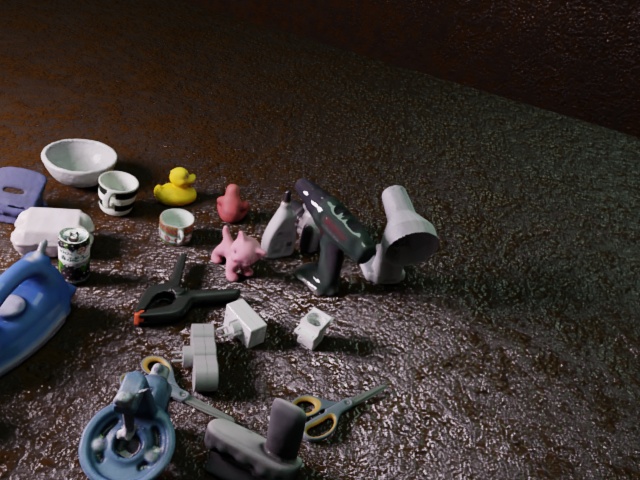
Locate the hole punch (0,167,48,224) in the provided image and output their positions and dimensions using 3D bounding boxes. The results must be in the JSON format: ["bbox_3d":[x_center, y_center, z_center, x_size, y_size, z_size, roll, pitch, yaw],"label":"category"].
[{"bbox_3d":[-0.640,-0.093,1.214,0.109,0.091,0.101,10,34,-7],"label":"hole punch"}]

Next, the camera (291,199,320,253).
[{"bbox_3d":[-0.023,-0.058,1.395,0.136,0.101,0.143,32,37,23],"label":"camera"}]

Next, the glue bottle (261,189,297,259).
[{"bbox_3d":[-0.083,-0.037,1.278,0.078,0.173,0.037,-8,40,-30],"label":"glue bottle"}]

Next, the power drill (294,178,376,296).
[{"bbox_3d":[0.011,0.004,1.223,0.229,0.208,0.076,37,40,29],"label":"power drill"}]

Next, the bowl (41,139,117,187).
[{"bbox_3d":[-0.573,-0.174,1.371,0.167,0.075,0.167,10,34,-7],"label":"bowl"}]

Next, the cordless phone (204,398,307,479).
[{"bbox_3d":[-0.088,0.272,0.820,0.147,0.185,0.094,21,34,10],"label":"cordless phone"}]

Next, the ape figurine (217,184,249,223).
[{"bbox_3d":[-0.210,-0.094,1.382,0.077,0.092,0.076,19,34,6],"label":"ape figurine"}]

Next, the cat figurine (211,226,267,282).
[{"bbox_3d":[-0.171,0.020,1.211,0.067,0.118,0.127,-17,45,-38],"label":"cat figurine"}]

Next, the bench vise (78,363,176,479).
[{"bbox_3d":[-0.258,0.234,0.777,0.122,0.220,0.207,3,36,-18],"label":"bench vise"}]

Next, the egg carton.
[{"bbox_3d":[-0.537,-0.015,1.161,0.150,0.069,0.107,2,36,-19],"label":"egg carton"}]

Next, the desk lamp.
[{"bbox_3d":[0.165,-0.001,1.286,0.118,0.213,0.203,1,36,-19],"label":"desk lamp"}]

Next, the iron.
[{"bbox_3d":[-0.506,0.113,0.924,0.118,0.141,0.258,16,34,2],"label":"iron"}]

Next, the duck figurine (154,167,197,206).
[{"bbox_3d":[-0.349,-0.136,1.394,0.105,0.086,0.077,-8,40,-30],"label":"duck figurine"}]
